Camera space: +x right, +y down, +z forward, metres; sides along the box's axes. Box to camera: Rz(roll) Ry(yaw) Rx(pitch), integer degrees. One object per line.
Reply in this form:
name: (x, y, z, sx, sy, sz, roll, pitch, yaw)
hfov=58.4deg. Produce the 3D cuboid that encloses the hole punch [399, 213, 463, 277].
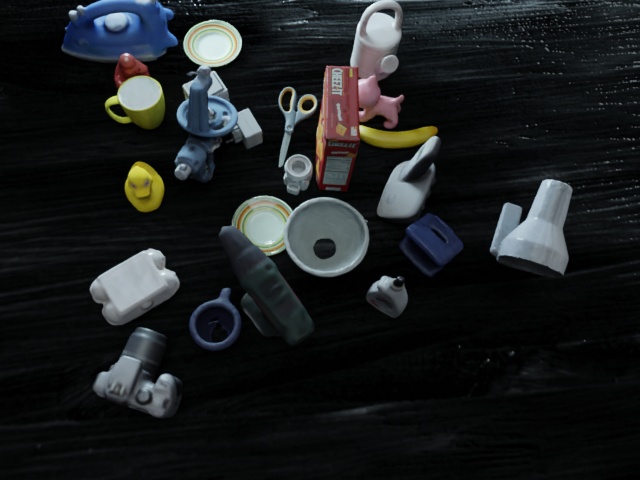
hole punch: (0.225, 0.001, 1.148, 0.101, 0.091, 0.108, -40, 77, -17)

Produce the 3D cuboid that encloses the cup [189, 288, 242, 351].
cup: (-0.185, 0.153, 1.056, 0.091, 0.095, 0.118, 13, 69, 1)

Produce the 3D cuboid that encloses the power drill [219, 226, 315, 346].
power drill: (-0.099, 0.096, 1.024, 0.076, 0.208, 0.229, -37, 76, -16)

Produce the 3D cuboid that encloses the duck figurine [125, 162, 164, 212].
duck figurine: (-0.359, -0.118, 1.151, 0.077, 0.086, 0.104, -13, 70, -9)

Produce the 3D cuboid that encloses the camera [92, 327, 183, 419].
camera: (-0.310, 0.231, 1.014, 0.143, 0.101, 0.137, 17, 69, 3)

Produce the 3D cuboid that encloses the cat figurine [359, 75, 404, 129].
cat figurine: (0.120, -0.307, 1.243, 0.128, 0.118, 0.067, 11, 69, 0)

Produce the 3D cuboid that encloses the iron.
iron: (-0.451, -0.473, 1.250, 0.258, 0.141, 0.118, -11, 70, -8)

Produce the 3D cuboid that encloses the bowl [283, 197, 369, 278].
bowl: (0.010, 0.004, 1.139, 0.167, 0.075, 0.167, 2, 69, -4)

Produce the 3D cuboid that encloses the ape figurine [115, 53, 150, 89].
ape figurine: (-0.411, -0.366, 1.238, 0.078, 0.092, 0.076, -20, 72, -11)

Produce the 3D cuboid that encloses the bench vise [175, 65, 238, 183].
bench vise: (-0.226, -0.223, 1.130, 0.121, 0.220, 0.207, 1, 69, -3)

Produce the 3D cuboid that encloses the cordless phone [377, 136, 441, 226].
cordless phone: (0.184, -0.118, 1.140, 0.094, 0.185, 0.148, 20, 69, 4)

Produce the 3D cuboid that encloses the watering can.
watering can: (0.132, -0.441, 1.254, 0.101, 0.194, 0.172, -32, 74, -15)

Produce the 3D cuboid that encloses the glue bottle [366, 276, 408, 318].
glue bottle: (0.132, 0.096, 1.060, 0.078, 0.173, 0.037, 29, 70, 7)

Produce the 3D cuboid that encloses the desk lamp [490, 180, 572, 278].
desk lamp: (0.406, -0.012, 1.101, 0.118, 0.213, 0.203, 20, 69, 4)

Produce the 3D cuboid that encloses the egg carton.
egg carton: (-0.348, 0.090, 1.081, 0.150, 0.069, 0.107, -33, 75, -15)
